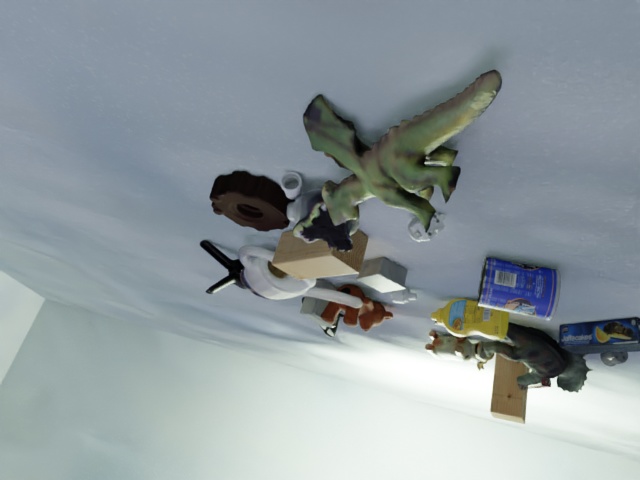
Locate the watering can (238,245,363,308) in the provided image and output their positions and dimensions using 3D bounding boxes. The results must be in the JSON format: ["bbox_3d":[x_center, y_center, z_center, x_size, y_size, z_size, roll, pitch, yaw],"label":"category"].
[{"bbox_3d":[-0.073,0.114,1.373,0.345,0.106,0.221,30,154,-16],"label":"watering can"}]

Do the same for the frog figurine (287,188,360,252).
[{"bbox_3d":[0.003,-0.051,1.007,0.137,0.121,0.161,-2,-162,-7],"label":"frog figurine"}]

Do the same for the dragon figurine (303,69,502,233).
[{"bbox_3d":[0.081,-0.133,0.756,0.243,0.125,0.401,23,148,6],"label":"dragon figurine"}]
